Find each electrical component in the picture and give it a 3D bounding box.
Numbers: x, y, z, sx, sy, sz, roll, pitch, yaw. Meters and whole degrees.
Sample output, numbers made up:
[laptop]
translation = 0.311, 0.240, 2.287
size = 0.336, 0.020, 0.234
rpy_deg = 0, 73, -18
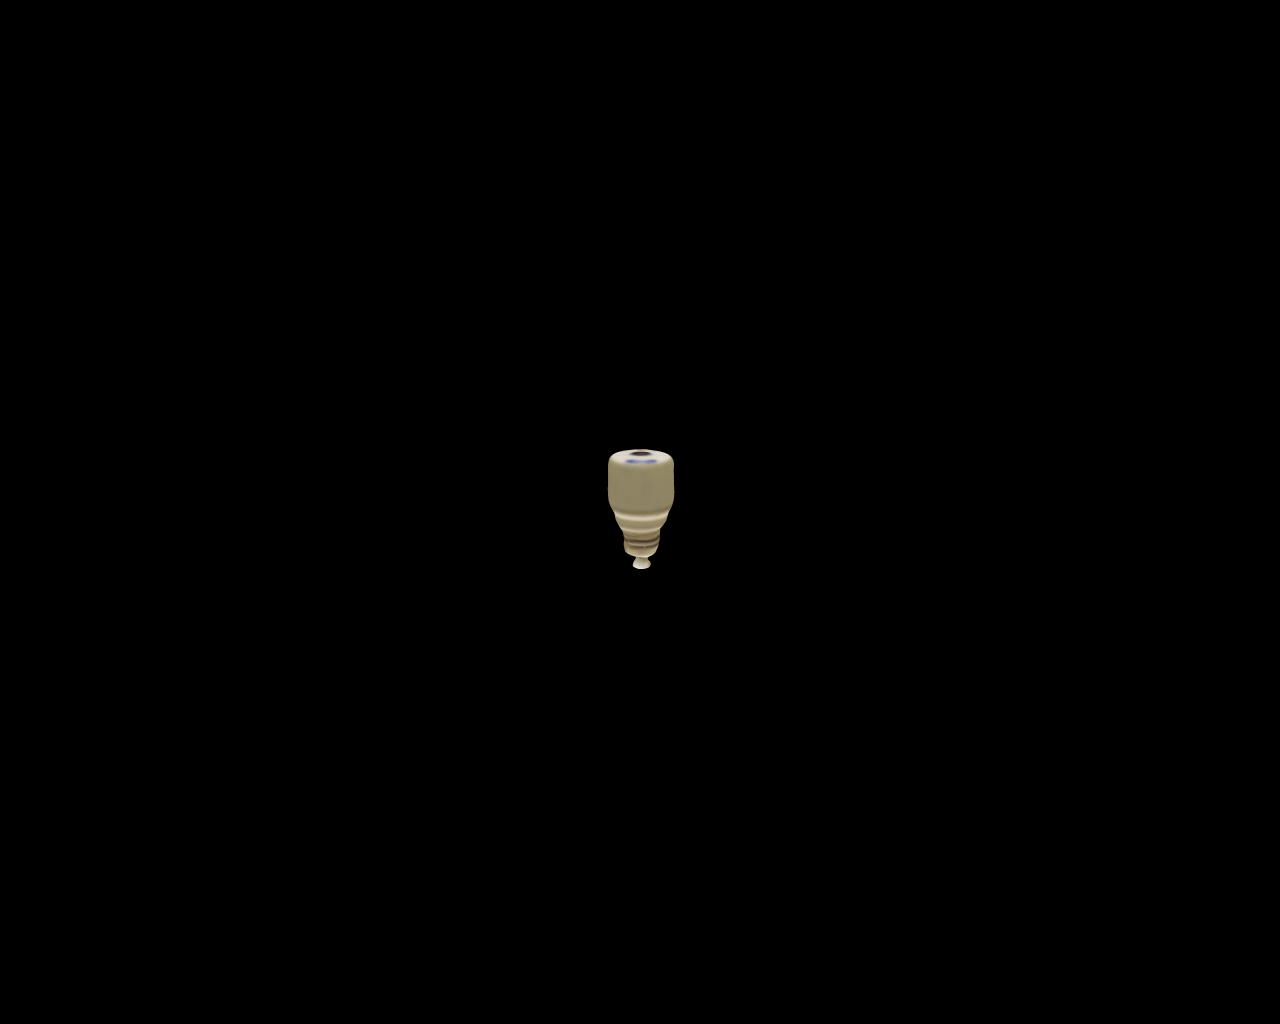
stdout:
[electrical component]
translation = 0.001, -0.003, 0.650
size = 0.040, 0.078, 0.040
rpy_deg = 0, 17, 0
